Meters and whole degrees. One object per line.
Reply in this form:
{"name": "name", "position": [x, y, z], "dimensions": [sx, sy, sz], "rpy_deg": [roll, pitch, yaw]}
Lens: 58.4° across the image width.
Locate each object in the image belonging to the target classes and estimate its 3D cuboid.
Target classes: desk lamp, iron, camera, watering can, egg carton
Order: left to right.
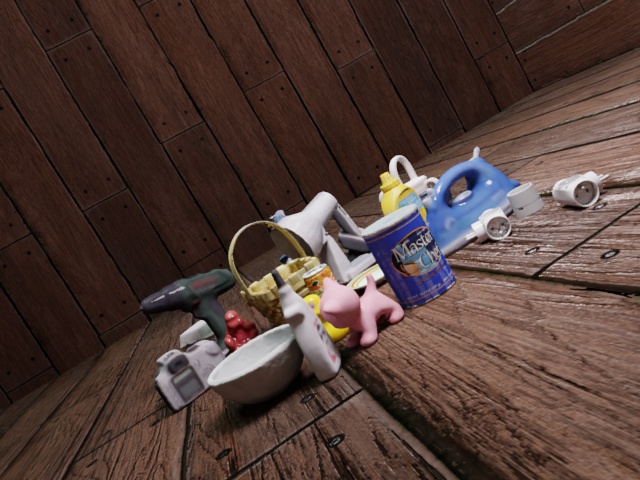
{"name": "camera", "position": [-0.278, 0.264, 1.162], "dimensions": [0.143, 0.101, 0.136], "rpy_deg": [-34, 8, -32]}
{"name": "egg carton", "position": [-0.295, 0.248, 1.502], "dimensions": [0.150, 0.069, 0.107], "rpy_deg": [-25, 8, 36]}
{"name": "desk lamp", "position": [0.012, 0.005, 1.361], "dimensions": [0.204, 0.213, 0.117], "rpy_deg": [-35, 8, -34]}
{"name": "watering can", "position": [0.227, -0.121, 1.461], "dimensions": [0.172, 0.194, 0.101], "rpy_deg": [-27, 7, 22]}
{"name": "iron", "position": [0.277, -0.078, 1.141], "dimensions": [0.259, 0.141, 0.118], "rpy_deg": [-34, 8, -29]}

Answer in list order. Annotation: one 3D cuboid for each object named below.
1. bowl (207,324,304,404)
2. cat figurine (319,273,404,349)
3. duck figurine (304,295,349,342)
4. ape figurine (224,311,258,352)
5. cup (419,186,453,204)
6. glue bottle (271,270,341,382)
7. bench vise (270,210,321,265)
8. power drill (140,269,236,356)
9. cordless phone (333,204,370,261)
{"name": "bowl", "position": [-0.087, 0.204, 0.892], "dimensions": [0.167, 0.075, 0.167], "rpy_deg": [-30, 7, 4]}
{"name": "cat figurine", "position": [0.052, 0.101, 0.881], "dimensions": [0.128, 0.118, 0.067], "rpy_deg": [-35, 8, -35]}
{"name": "duck figurine", "position": [-0.006, 0.137, 0.999], "dimensions": [0.104, 0.086, 0.078], "rpy_deg": [-23, 10, 46]}
{"name": "ape figurine", "position": [-0.183, 0.200, 1.272], "dimensions": [0.078, 0.092, 0.076], "rpy_deg": [-30, 7, -2]}
{"name": "cup", "position": [0.271, -0.072, 1.330], "dimensions": [0.091, 0.095, 0.117], "rpy_deg": [-30, 7, -2]}
{"name": "glue bottle", "position": [-0.026, 0.119, 0.837], "dimensions": [0.037, 0.173, 0.078], "rpy_deg": [-29, 7, 8]}
{"name": "bench vise", "position": [-0.059, 0.020, 1.536], "dimensions": [0.121, 0.220, 0.207], "rpy_deg": [-31, 7, -5]}
{"name": "power drill", "position": [-0.274, 0.177, 1.336], "dimensions": [0.230, 0.208, 0.075], "rpy_deg": [-35, 8, -37]}
{"name": "cordless phone", "position": [0.080, -0.046, 1.581], "dimensions": [0.094, 0.185, 0.147], "rpy_deg": [-29, 7, 9]}
